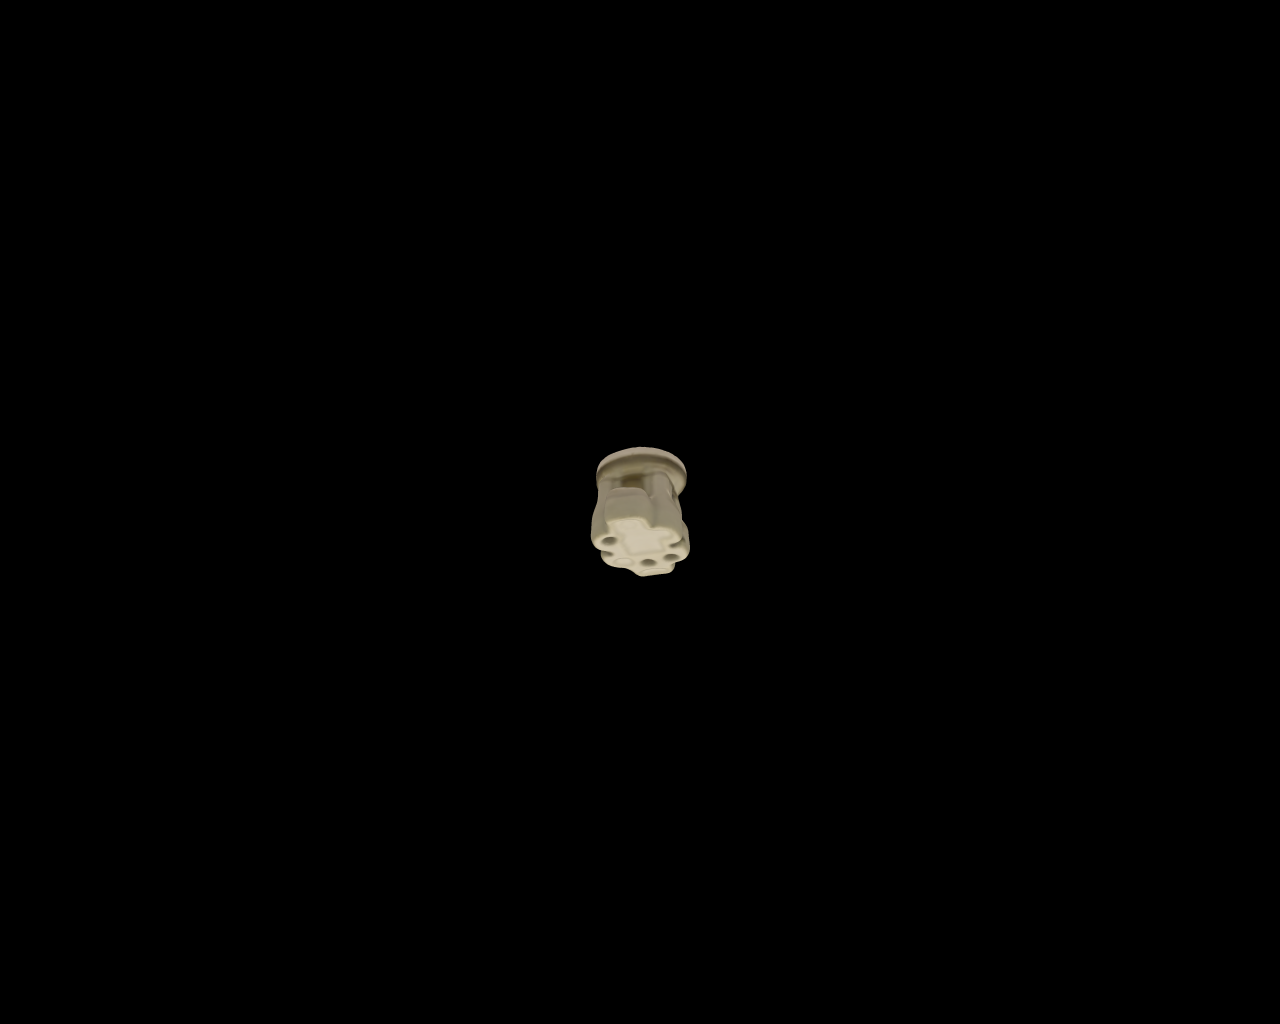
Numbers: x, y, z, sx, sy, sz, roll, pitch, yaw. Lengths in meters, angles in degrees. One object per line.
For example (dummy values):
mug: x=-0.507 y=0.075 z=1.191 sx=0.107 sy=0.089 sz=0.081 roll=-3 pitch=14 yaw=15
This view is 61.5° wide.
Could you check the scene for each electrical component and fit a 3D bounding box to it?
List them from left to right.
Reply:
electrical component: x=0.001 y=-0.003 z=0.650 sx=0.058 sy=0.057 sz=0.078 roll=-8 pitch=-31 yaw=13
